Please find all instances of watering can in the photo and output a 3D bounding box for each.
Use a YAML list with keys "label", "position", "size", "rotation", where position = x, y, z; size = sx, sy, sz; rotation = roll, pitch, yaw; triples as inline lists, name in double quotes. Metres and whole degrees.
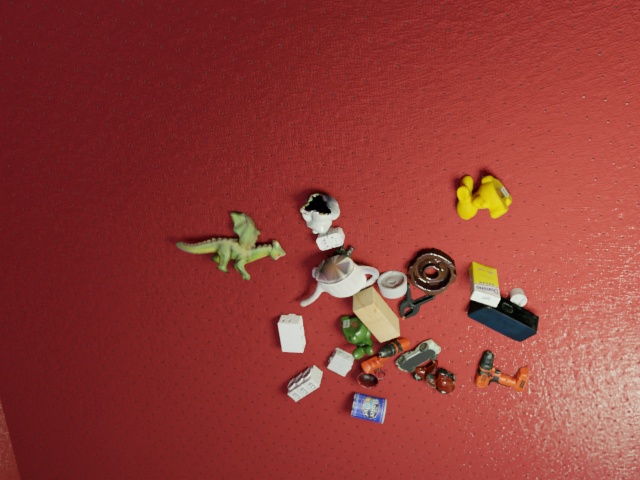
- label: "watering can"
  position: [0.047, 0.162, 1.932]
  size: [0.346, 0.106, 0.220]
  rotation: [-21, 143, 14]

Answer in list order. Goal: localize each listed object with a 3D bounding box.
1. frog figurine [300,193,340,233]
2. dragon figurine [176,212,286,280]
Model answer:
- label: "frog figurine"
  position: [0.006, -0.093, 1.850]
  size: [0.137, 0.125, 0.156]
  rotation: [-11, 152, 8]
- label: "dragon figurine"
  position: [-0.333, 0.004, 1.975]
  size: [0.410, 0.123, 0.240]
  rotation: [22, 103, -3]
